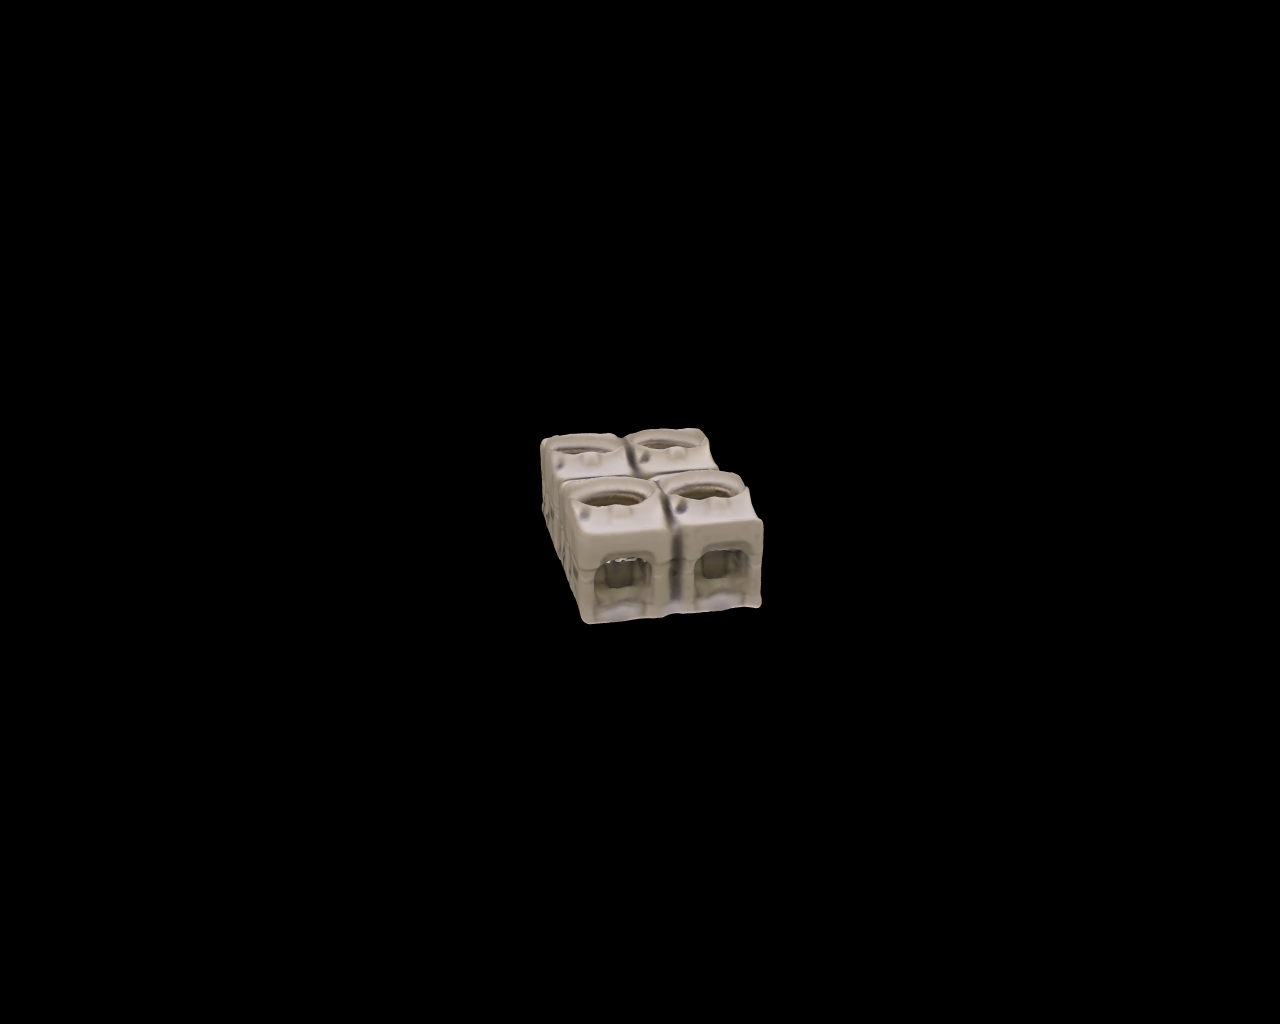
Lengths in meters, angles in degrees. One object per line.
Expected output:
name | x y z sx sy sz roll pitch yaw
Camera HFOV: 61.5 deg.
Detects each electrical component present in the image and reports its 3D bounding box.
electrical component | 0.001 -0.003 0.650 0.105 0.060 0.186 -4 21 -11
